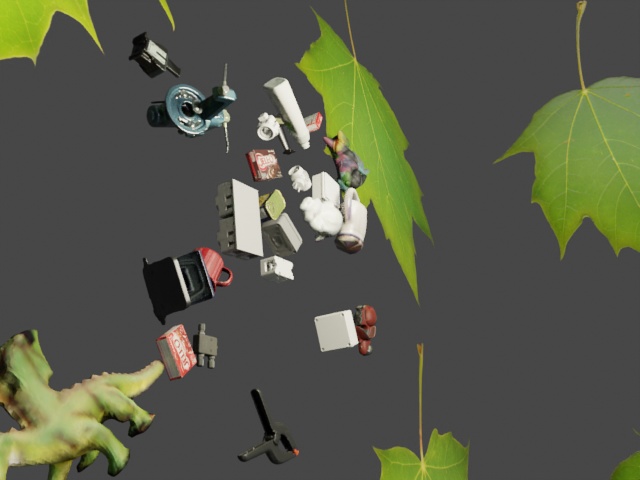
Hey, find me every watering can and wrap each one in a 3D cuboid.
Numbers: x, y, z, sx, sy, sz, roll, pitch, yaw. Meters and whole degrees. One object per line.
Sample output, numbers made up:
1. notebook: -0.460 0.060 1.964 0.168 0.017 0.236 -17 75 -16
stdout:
1. watering can: 0.125 -0.050 1.911 0.342 0.104 0.228 63 33 -64

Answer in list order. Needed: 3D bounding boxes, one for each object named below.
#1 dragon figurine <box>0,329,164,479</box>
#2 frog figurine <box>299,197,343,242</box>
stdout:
1. dragon figurine: -0.387 0.237 0.796 0.240 0.121 0.417 58 13 -16
2. frog figurine: 0.005 -0.086 1.708 0.140 0.123 0.156 -55 138 -35
